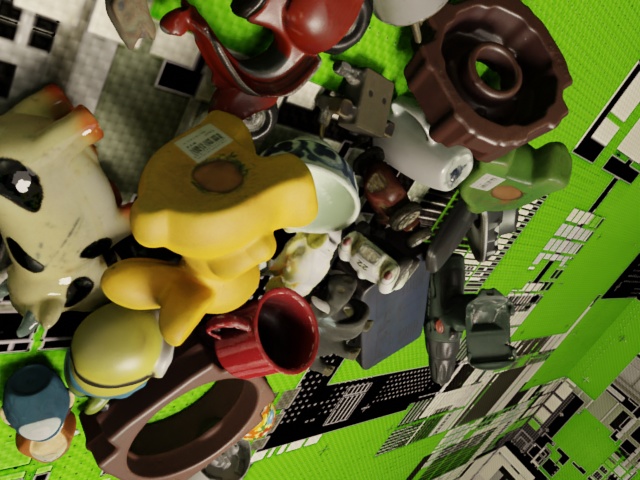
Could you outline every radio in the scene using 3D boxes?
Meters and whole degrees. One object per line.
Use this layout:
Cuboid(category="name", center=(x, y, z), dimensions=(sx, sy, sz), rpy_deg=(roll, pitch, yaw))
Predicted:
Cuboid(category="radio", center=(0.096, 0.094, 0.826), dimensions=(0.131, 0.073, 0.229), rpy_deg=(-28, 140, -20))

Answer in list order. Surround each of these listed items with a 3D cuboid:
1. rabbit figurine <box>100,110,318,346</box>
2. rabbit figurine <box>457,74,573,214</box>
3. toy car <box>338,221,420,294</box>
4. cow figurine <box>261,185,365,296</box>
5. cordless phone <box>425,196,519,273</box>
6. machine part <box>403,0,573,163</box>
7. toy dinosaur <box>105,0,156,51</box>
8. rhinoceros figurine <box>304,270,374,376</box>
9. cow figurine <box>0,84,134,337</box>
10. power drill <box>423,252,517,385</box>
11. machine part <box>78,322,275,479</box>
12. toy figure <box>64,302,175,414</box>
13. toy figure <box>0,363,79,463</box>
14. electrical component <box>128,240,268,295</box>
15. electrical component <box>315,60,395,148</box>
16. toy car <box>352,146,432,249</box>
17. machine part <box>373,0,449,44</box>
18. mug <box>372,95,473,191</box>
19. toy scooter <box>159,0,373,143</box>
Cuboid(category="rabbit figurine", center=(-0.085, 0.011, 0.440), dimensions=(0.162, 0.122, 0.173), rpy_deg=(-51, 163, -31))
Cuboid(category="rabbit figurine", center=(0.234, -0.126, 0.685), dimensions=(0.121, 0.170, 0.159), rpy_deg=(12, 157, -4))
Cuboid(category="toy car", center=(0.070, 0.024, 0.626), dimensions=(0.056, 0.073, 0.201), rpy_deg=(-52, 167, 7))
Cuboid(category="cow figurine", center=(0.000, -0.002, 0.640), dimensions=(0.167, 0.068, 0.098), rpy_deg=(-51, 149, 15))
Cuboid(category="cordless phone", center=(0.212, -0.003, 0.786), dimensions=(0.184, 0.089, 0.146), rpy_deg=(-49, 148, -23))
Cuboid(category="machine part", center=(0.175, -0.171, 0.563), dimensions=(0.179, 0.179, 0.056), rpy_deg=(-28, 177, -21))
Cuboid(category="toy dinosaur", center=(-0.140, -0.295, 0.185), dimensions=(0.198, 0.105, 0.470), rpy_deg=(-23, 135, -22))
Cuboid(category="rhinoceros figurine", center=(0.011, 0.110, 0.730), dimensions=(0.073, 0.112, 0.190), rpy_deg=(-53, 175, -38))
Cuboid(category="cow figurine", center=(-0.209, -0.008, 0.420), dimensions=(0.127, 0.086, 0.194), rpy_deg=(-34, 146, -24))
Cuboid(category="power drill", center=(0.221, 0.138, 0.832), dimensions=(0.086, 0.207, 0.231), rpy_deg=(-2, 93, -4))
Cuboid(category="machine part", center=(-0.170, 0.203, 0.666), dimensions=(0.201, 0.087, 0.200), rpy_deg=(-37, 144, -12))
Cuboid(category="toy figure", center=(-0.197, 0.112, 0.505), dimensions=(0.089, 0.082, 0.180), rpy_deg=(-27, 176, -44))
Cuboid(category="toy figure", center=(-0.292, 0.191, 0.564), dimensions=(0.064, 0.058, 0.154), rpy_deg=(10, 130, -3))
Cuboid(category="electrical component", center=(-0.118, 0.023, 0.560), dimensions=(0.134, 0.058, 0.114), rpy_deg=(-27, 143, -22))
Cuboid(category="electrical component", center=(0.039, -0.138, 0.565), dimensions=(0.102, 0.045, 0.078), rpy_deg=(1, 97, -48))
Cuboid(category="toy car", center=(0.086, -0.041, 0.633), dimensions=(0.053, 0.089, 0.202), rpy_deg=(-36, 164, 6))
Cuboid(category="machine part", center=(0.056, -0.262, 0.426), dimensions=(0.079, 0.079, 0.243), rpy_deg=(-41, 143, -4))
Cuboid(category="mug", center=(0.122, -0.112, 0.613), dimensions=(0.081, 0.107, 0.109), rpy_deg=(-38, 146, -11))
Cuboid(category="toy scooter", center=(-0.046, -0.169, 0.426), dimensions=(0.184, 0.075, 0.135), rpy_deg=(-47, 143, 12))
